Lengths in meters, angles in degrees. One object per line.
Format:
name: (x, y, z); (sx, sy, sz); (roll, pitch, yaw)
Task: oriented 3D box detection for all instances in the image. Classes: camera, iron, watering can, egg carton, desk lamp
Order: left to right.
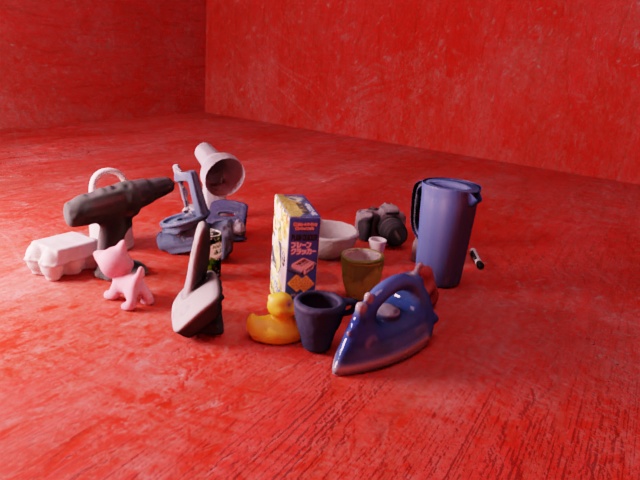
egg carton: (-0.545, 0.032, 1.230); (0.107, 0.069, 0.151); (16, 22, 28)
watering can: (-0.491, -0.074, 1.358); (0.172, 0.194, 0.101); (16, 22, 29)
desk lamp: (-0.306, -0.161, 1.631); (0.118, 0.213, 0.202); (-8, 23, -33)
iron: (0.111, 0.129, 1.003); (0.118, 0.141, 0.259); (19, 23, 35)
camera: (0.179, -0.042, 1.583); (0.143, 0.101, 0.136); (1, 19, -11)

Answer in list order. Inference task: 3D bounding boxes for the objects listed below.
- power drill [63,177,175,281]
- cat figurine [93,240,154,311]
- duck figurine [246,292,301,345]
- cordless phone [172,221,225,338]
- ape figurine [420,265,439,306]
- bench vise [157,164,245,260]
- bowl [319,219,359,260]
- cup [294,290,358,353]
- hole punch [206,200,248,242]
power drill: (-0.418, -0.026, 1.217); (0.230, 0.208, 0.075); (-10, 24, -37)
cat figurine: (-0.382, 0.061, 1.113); (0.127, 0.118, 0.067); (18, 23, 34)
duck figurine: (-0.078, 0.134, 1.025); (0.104, 0.086, 0.077); (2, 19, -8)
cordless phone: (-0.218, 0.069, 1.027); (0.094, 0.185, 0.147); (-1, 20, -18)
ape figurine: (0.215, 0.096, 1.203); (0.076, 0.092, 0.078); (5, 19, 0)
bench vise: (-0.280, -0.067, 1.352); (0.207, 0.220, 0.121); (2, 19, -9)
bowl: (0.013, 0.005, 1.443); (0.167, 0.075, 0.167); (5, 19, -1)
cup: (0.009, 0.145, 1.002); (0.118, 0.095, 0.091); (-3, 20, -22)
hole punch: (-0.243, -0.052, 1.519); (0.108, 0.091, 0.101); (4, 19, -3)
